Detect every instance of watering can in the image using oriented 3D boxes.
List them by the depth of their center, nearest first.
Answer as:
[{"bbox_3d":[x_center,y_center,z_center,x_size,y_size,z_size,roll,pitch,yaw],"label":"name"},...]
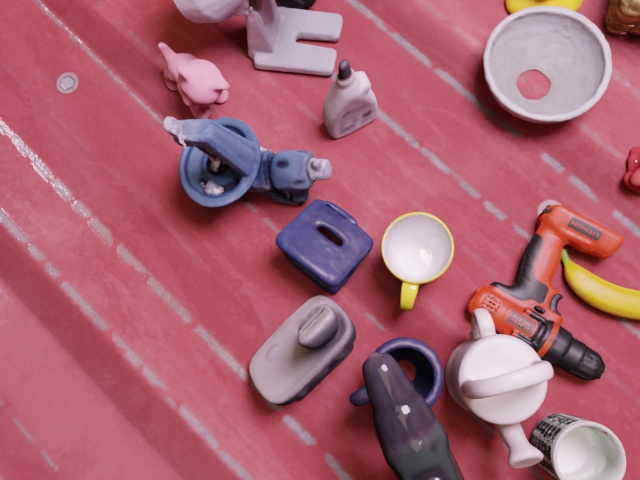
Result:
[{"bbox_3d":[0.211,0.166,0.657,0.101,0.194,0.173,-35,78,-2],"label":"watering can"}]

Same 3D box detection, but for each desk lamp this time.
[{"bbox_3d":[-0.080,-0.326,0.767,0.203,0.213,0.118,8,80,6],"label":"desk lamp"}]

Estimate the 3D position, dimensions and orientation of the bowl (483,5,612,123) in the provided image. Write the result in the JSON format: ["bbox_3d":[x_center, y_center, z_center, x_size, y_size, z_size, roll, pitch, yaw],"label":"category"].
[{"bbox_3d":[0.303,-0.228,0.787,0.167,0.075,0.167,-1,79,5],"label":"bowl"}]

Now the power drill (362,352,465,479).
[{"bbox_3d":[0.107,0.234,0.646,0.075,0.208,0.229,-26,78,0],"label":"power drill"}]

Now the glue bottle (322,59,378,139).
[{"bbox_3d":[0.037,-0.190,0.752,0.078,0.173,0.037,-26,78,0],"label":"glue bottle"}]

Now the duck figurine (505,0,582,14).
[{"bbox_3d":[0.321,-0.356,0.805,0.104,0.086,0.077,9,80,7],"label":"duck figurine"}]

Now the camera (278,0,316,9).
[{"bbox_3d":[-0.048,-0.421,0.840,0.143,0.101,0.137,2,79,5],"label":"camera"}]

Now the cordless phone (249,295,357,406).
[{"bbox_3d":[-0.027,0.132,0.688,0.094,0.185,0.147,42,85,11],"label":"cordless phone"}]

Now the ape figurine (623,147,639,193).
[{"bbox_3d":[0.438,-0.098,0.742,0.078,0.092,0.076,-34,78,-2],"label":"ape figurine"}]

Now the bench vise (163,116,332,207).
[{"bbox_3d":[-0.097,-0.113,0.724,0.207,0.220,0.121,-14,78,2],"label":"bench vise"}]

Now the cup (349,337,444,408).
[{"bbox_3d":[0.092,0.175,0.716,0.118,0.095,0.091,-27,78,-1],"label":"cup"}]

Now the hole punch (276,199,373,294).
[{"bbox_3d":[0.007,0.003,0.759,0.108,0.091,0.101,37,84,11],"label":"hole punch"}]

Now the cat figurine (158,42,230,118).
[{"bbox_3d":[-0.180,-0.229,0.806,0.067,0.118,0.127,-44,79,-4],"label":"cat figurine"}]
